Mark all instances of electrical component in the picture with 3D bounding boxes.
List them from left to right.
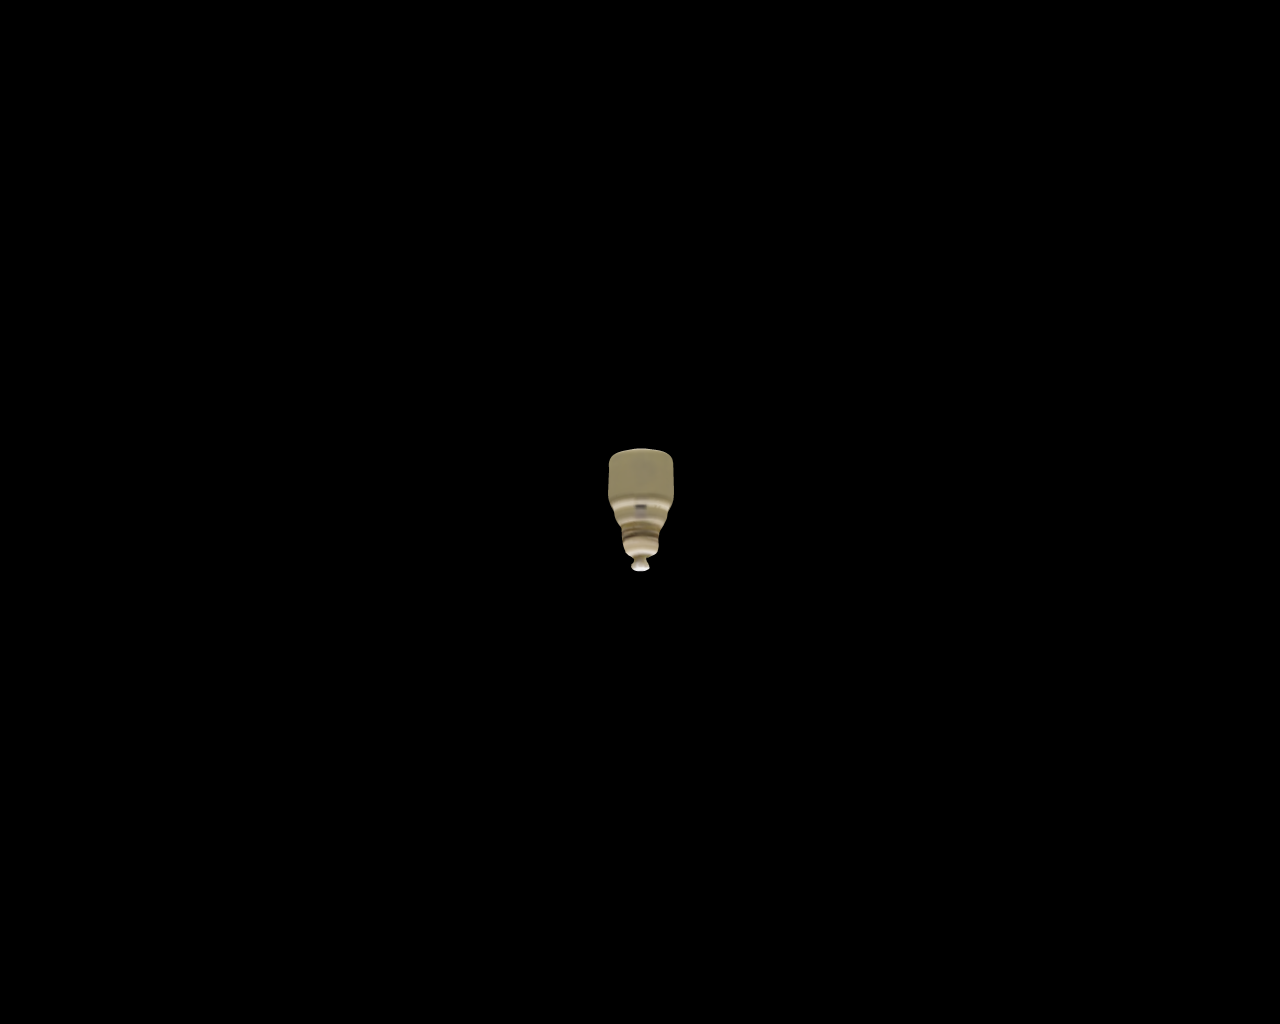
[{"bbox_3d":[0.001,-0.003,0.650,0.040,0.078,0.040,0,-14,0],"label":"electrical component"}]
